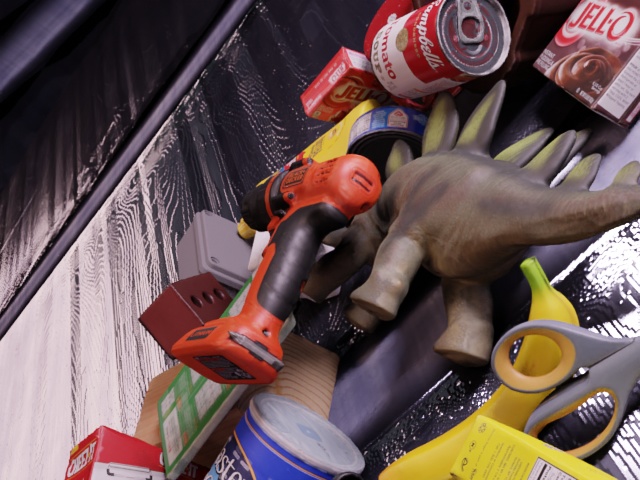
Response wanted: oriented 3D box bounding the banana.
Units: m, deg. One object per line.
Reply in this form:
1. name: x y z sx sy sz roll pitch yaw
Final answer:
1. banana: 0.113 0.106 0.692 0.198 0.070 0.037 -60 -16 20

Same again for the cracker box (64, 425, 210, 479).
1. cracker box: -0.147 0.286 0.886 0.072 0.164 0.213 -38 35 39

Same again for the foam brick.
1. foam brick: -0.118 0.069 0.986 0.051 0.053 0.078 -46 -10 21

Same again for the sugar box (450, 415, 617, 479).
1. sugar box: 0.150 0.147 0.540 0.048 0.093 0.176 -65 26 -5

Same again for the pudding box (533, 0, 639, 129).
1. pudding box: 0.213 -0.140 0.773 0.090 0.039 0.113 -55 26 15

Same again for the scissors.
1. scissors: 0.178 0.050 0.616 0.202 0.096 0.016 -52 -17 26

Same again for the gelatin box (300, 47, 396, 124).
1. gelatin box: 0.036 -0.147 1.060 0.073 0.089 0.030 -45 52 34

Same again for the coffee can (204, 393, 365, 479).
1. coffee can: -0.044 0.207 0.840 0.140 0.102 0.103 -59 25 9

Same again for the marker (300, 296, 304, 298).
1. marker: -0.007 0.001 1.076 0.020 0.020 0.121 -27 42 52

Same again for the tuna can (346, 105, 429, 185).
1. tuna can: 0.066 -0.078 0.938 0.086 0.086 0.033 -37 33 43

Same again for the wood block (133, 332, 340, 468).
1. wood block: -0.084 0.157 0.984 0.207 0.090 0.090 -31 38 49

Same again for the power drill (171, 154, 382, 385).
1. power drill: -0.044 0.021 0.842 0.185 0.057 0.187 -14 45 60

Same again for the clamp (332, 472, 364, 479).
1. clamp: -0.017 0.287 0.747 0.210 0.036 0.164 -55 26 23

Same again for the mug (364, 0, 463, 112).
1. mug: 0.092 -0.173 0.989 0.093 0.081 0.117 -16 51 57

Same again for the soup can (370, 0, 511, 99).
1. soup can: 0.093 -0.153 0.845 0.102 0.068 0.068 -9 57 62

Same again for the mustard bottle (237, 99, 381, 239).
1. mustard bottle: -0.010 -0.057 1.055 0.192 0.058 0.096 -36 23 27
